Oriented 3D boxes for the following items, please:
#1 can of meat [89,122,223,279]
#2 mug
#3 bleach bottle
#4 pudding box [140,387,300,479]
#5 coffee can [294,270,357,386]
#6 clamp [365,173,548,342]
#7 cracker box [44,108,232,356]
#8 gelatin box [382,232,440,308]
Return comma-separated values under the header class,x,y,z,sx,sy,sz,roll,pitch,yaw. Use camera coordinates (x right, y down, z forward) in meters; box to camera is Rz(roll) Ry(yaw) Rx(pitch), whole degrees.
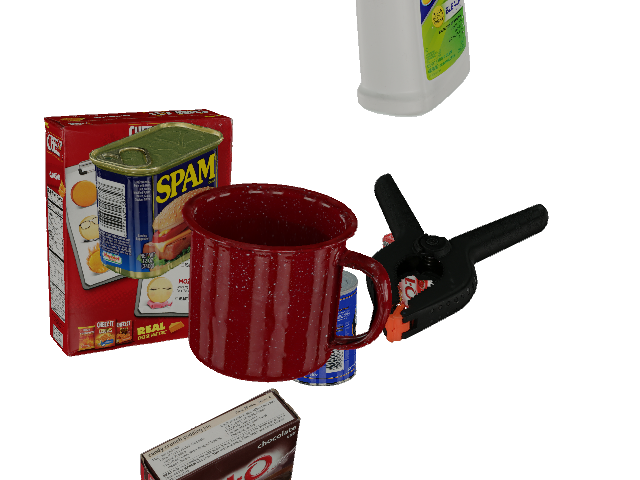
class,x,y,z,sx,sy,sz,roll,pitch,yaw
can of meat,-0.115,-0.030,0.762,0.058,0.084,0.101,15,27,26
mug,-0.018,0.025,0.573,0.117,0.081,0.093,12,24,15
bleach bottle,0.060,-0.225,0.784,0.068,0.251,0.102,14,39,32
pudding box,-0.072,0.164,0.755,0.113,0.090,0.039,-25,54,-30
coffee can,0.001,0.120,1.507,0.103,0.140,0.103,0,19,0
clamp,0.089,0.010,0.934,0.165,0.036,0.209,17,41,24
cracker box,-0.171,-0.011,1.002,0.163,0.214,0.072,-7,18,-30
gelatin box,0.112,0.040,1.323,0.030,0.089,0.073,-26,35,-38
